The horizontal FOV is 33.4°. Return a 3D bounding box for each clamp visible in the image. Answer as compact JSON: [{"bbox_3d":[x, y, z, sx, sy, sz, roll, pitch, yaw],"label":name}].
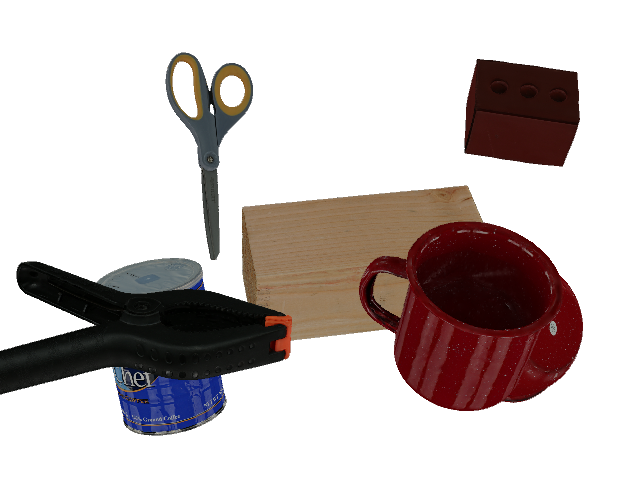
[{"bbox_3d":[-0.126,0.056,0.725,0.210,0.036,0.164,0,24,-9],"label":"clamp"}]

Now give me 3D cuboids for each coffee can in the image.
[{"bbox_3d":[-0.152,0.100,1.019,0.103,0.140,0.103,-8,18,2],"label":"coffee can"}]

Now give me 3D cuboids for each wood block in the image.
[{"bbox_3d":[0.038,0.021,0.947,0.206,0.090,0.091,-6,45,-9],"label":"wood block"}]

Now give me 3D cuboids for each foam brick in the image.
[{"bbox_3d":[0.149,-0.095,0.795,0.078,0.053,0.051,8,-36,1],"label":"foam brick"}]

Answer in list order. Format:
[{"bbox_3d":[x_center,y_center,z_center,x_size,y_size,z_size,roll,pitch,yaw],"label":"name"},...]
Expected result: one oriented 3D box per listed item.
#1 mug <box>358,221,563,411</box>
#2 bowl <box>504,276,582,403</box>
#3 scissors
[{"bbox_3d":[0.079,0.045,0.648,0.117,0.081,0.093,17,44,7],"label":"mug"},{"bbox_3d":[0.220,0.090,1.106,0.161,0.162,0.055,0,-2,-34],"label":"bowl"},{"bbox_3d":[-0.093,-0.089,1.038,0.096,0.202,0.016,-17,-2,-25],"label":"scissors"}]
